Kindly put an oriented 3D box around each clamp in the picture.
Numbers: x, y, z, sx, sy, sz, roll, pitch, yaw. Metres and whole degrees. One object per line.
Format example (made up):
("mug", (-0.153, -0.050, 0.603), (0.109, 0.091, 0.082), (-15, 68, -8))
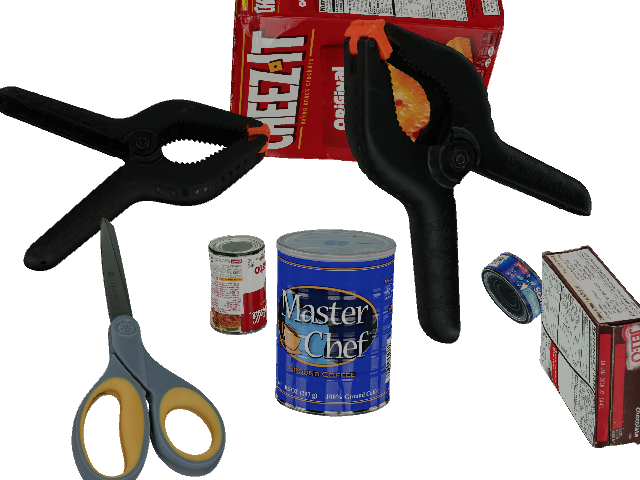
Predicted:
("clamp", (-0.139, -0.054, 0.811), (0.209, 0.164, 0.036), (-4, -31, -13))
("clamp", (0.059, -0.032, 0.547), (0.171, 0.120, 0.039), (45, -17, -22))

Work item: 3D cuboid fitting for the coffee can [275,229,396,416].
("coffee can", (0.012, 0.068, 0.926), (0.103, 0.140, 0.103), (1, 12, 0))

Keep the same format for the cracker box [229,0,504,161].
("cracker box", (0.032, -0.142, 0.899), (0.213, 0.072, 0.164), (2, -39, -6))

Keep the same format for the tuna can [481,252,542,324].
("tuna can", (0.233, 0.058, 1.282), (0.033, 0.086, 0.086), (-37, 11, -15))

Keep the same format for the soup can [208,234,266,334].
("soup can", (-0.098, 0.051, 1.260), (0.068, 0.102, 0.068), (0, 20, 0))

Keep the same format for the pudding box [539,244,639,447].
("pudding box", (0.176, 0.066, 0.695), (0.039, 0.090, 0.113), (-6, 24, -6))

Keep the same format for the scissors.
("scissors", (-0.101, 0.067, 0.651), (0.096, 0.201, 0.016), (13, -46, -12))
